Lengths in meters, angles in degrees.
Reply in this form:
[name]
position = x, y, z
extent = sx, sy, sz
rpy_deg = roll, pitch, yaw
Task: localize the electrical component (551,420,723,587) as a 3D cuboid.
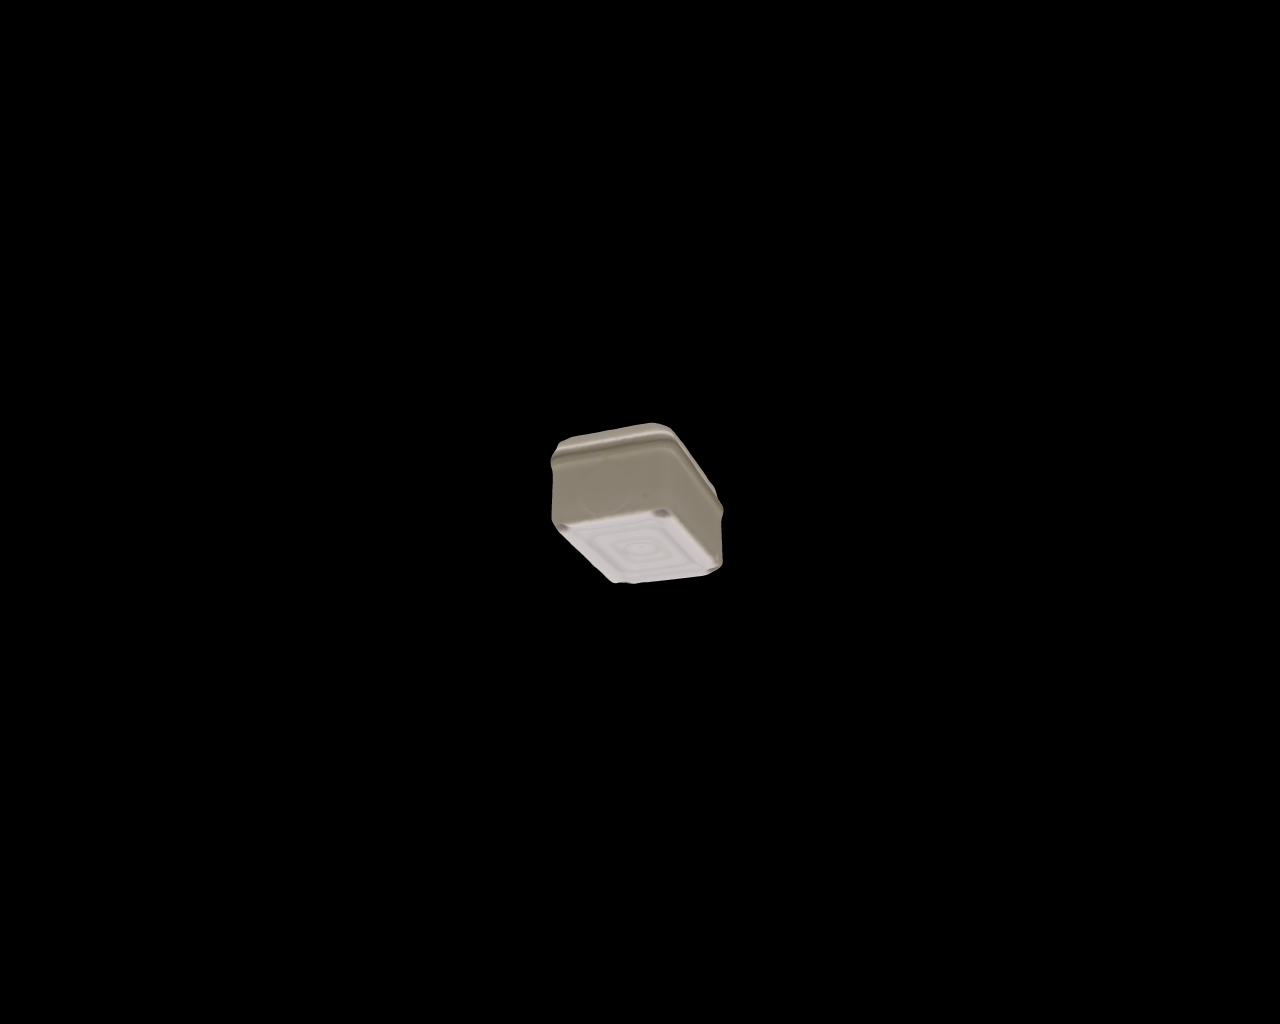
[electrical component]
position = 0.001, -0.003, 0.650
extent = 0.078, 0.057, 0.113
rpy_deg = -8, -26, 18
